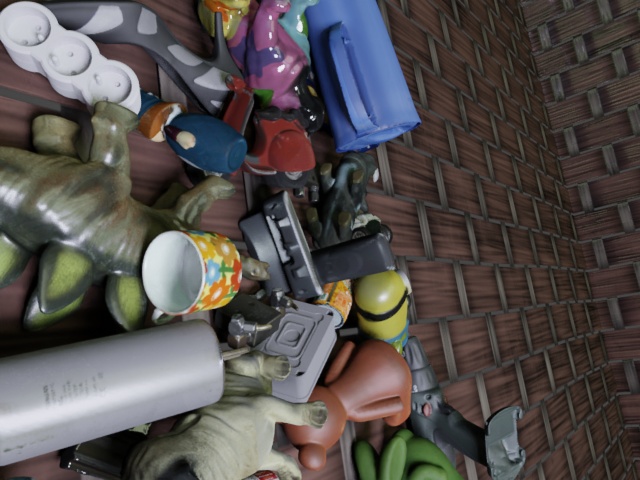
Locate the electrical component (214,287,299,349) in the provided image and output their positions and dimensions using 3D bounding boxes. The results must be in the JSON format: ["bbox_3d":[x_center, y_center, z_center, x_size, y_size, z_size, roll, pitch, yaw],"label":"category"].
[{"bbox_3d":[-0.076,0.087,0.630,0.102,0.078,0.045,-23,137,-49],"label":"electrical component"}]

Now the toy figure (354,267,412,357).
[{"bbox_3d":[0.092,0.118,0.796,0.089,0.082,0.179,-60,155,-54],"label":"toy figure"}]

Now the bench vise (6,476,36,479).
[{"bbox_3d":[-0.204,0.267,0.366,0.223,0.129,0.240,-5,84,-56],"label":"bench vise"}]

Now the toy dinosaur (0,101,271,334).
[{"bbox_3d":[-0.214,-0.021,0.476,0.471,0.105,0.198,27,57,-43],"label":"toy dinosaur"}]

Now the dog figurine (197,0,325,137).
[{"bbox_3d":[-0.080,-0.232,0.748,0.108,0.192,0.219,-45,147,-53],"label":"dog figurine"}]

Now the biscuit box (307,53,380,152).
[{"bbox_3d":[0.024,-0.222,0.902,0.202,0.063,0.059,33,53,-41],"label":"biscuit box"}]

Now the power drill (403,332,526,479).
[{"bbox_3d":[0.206,0.269,0.832,0.086,0.207,0.231,-11,96,-37],"label":"power drill"}]

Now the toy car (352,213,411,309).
[{"bbox_3d":[0.096,0.053,0.893,0.073,0.056,0.201,-10,83,-47],"label":"toy car"}]

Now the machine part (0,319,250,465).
[{"bbox_3d":[-0.167,0.114,0.427,0.243,0.079,0.079,-6,81,-35],"label":"machine part"}]

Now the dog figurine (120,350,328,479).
[{"bbox_3d":[-0.114,0.172,0.511,0.190,0.173,0.121,8,98,-46],"label":"dog figurine"}]

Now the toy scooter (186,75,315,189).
[{"bbox_3d":[-0.078,-0.133,0.675,0.184,0.075,0.135,-5,110,-39],"label":"toy scooter"}]

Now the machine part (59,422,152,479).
[{"bbox_3d":[-0.182,0.153,0.505,0.084,0.039,0.139,40,49,-30],"label":"machine part"}]

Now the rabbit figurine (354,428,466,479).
[{"bbox_3d":[0.117,0.347,0.747,0.170,0.121,0.159,-22,88,-56],"label":"rabbit figurine"}]

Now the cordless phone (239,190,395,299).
[{"bbox_3d":[-0.001,-0.003,0.680,0.089,0.184,0.146,-23,95,-49],"label":"cordless phone"}]

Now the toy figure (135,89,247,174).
[{"bbox_3d":[-0.155,-0.121,0.590,0.058,0.155,0.064,-62,165,-8],"label":"toy figure"}]

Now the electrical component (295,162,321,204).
[{"bbox_3d":[-0.022,-0.105,0.829,0.063,0.021,0.094,16,65,-50],"label":"electrical component"}]

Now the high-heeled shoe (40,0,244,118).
[{"bbox_3d":[-0.198,-0.198,0.625,0.249,0.086,0.145,-12,118,-36],"label":"high-heeled shoe"}]

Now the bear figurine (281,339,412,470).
[{"bbox_3d":[0.029,0.219,0.709,0.196,0.120,0.131,-32,148,-28],"label":"bear figurine"}]

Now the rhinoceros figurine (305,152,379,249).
[{"bbox_3d":[0.042,-0.066,0.835,0.112,0.073,0.190,65,38,-50],"label":"rhinoceros figurine"}]
